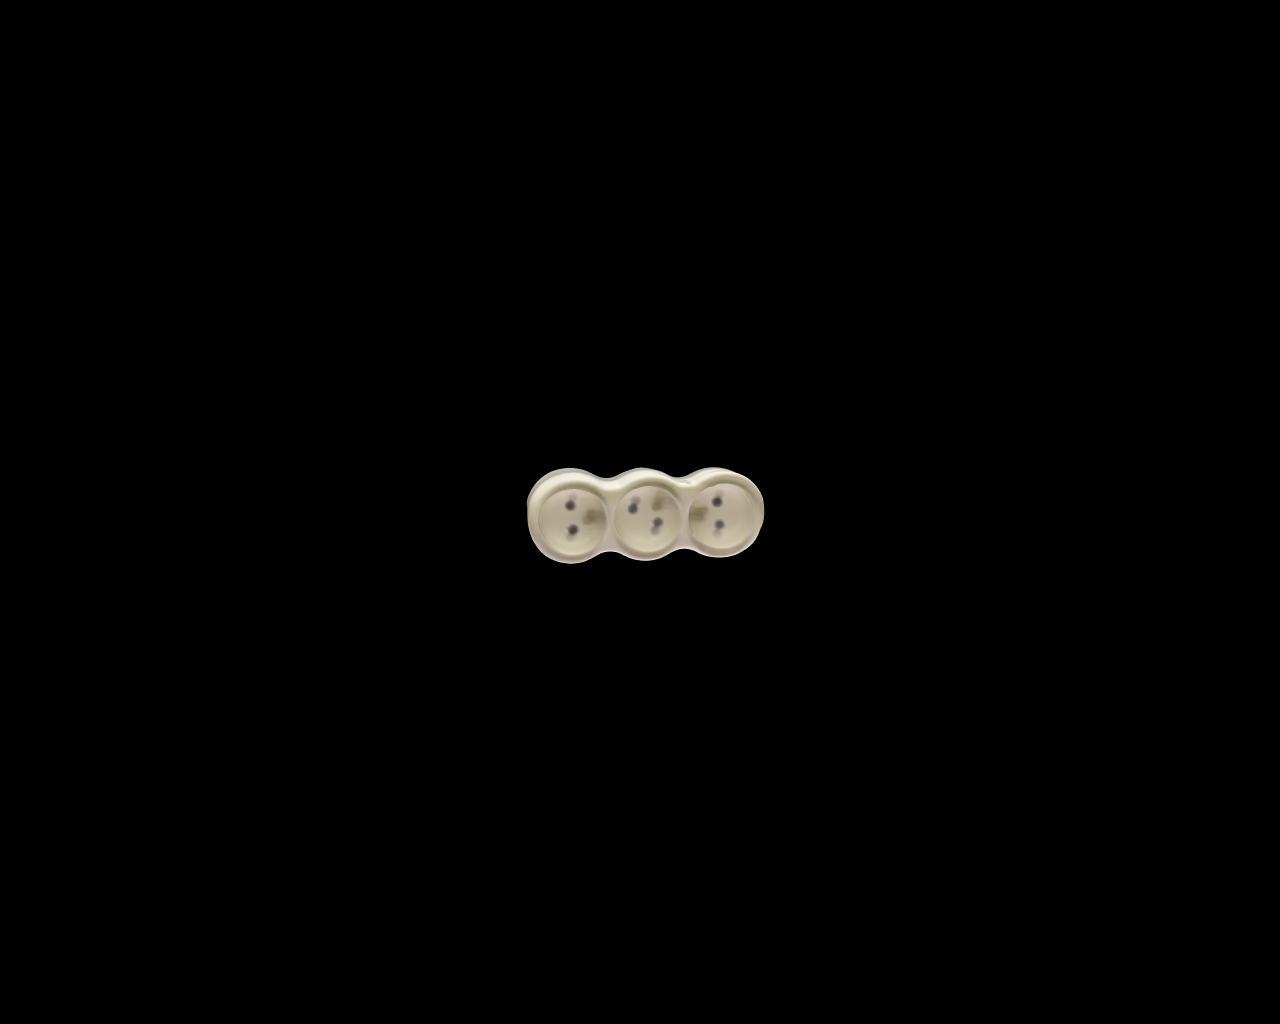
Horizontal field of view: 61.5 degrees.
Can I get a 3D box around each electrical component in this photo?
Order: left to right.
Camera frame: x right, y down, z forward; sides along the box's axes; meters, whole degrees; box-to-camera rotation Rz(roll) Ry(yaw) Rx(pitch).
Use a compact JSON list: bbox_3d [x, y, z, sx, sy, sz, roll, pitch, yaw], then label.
[{"bbox_3d":[0.001,-0.003,0.650,0.138,0.052,0.074,-1,12,-7],"label":"electrical component"}]
